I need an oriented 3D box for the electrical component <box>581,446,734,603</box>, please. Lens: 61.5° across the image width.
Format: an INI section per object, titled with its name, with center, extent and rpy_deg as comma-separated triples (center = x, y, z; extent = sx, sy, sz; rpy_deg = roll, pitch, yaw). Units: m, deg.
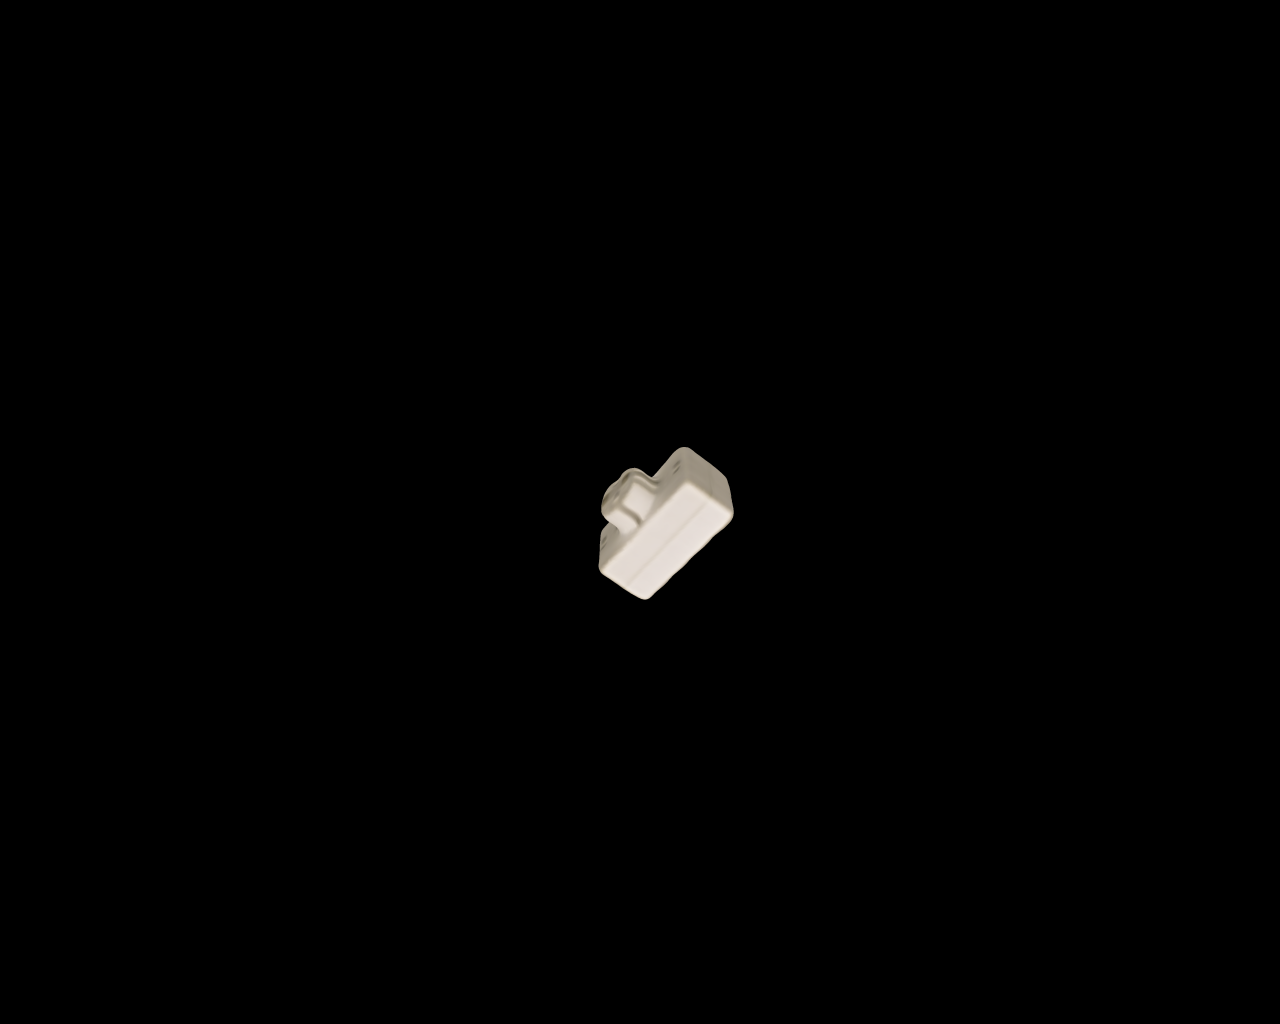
[electrical component]
center = 0.001, -0.003, 0.650
extent = 0.075, 0.083, 0.047
rpy_deg = 36, 24, -18
